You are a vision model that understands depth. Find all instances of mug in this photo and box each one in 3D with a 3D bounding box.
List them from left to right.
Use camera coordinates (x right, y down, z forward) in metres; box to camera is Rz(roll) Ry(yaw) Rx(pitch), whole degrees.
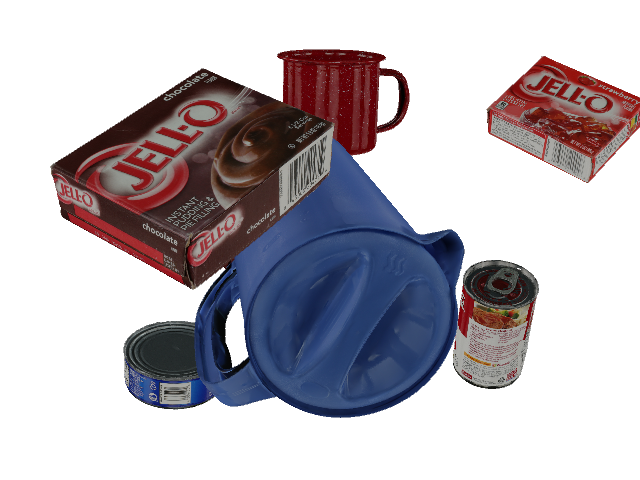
[{"bbox_3d":[0.020,-0.120,0.924,0.117,0.081,0.093,-3,17,-15],"label":"mug"}]

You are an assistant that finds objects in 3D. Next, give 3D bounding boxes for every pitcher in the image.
[{"bbox_3d":[-0.010,0.012,0.751,0.149,0.145,0.243,6,22,-14],"label":"pitcher"}]

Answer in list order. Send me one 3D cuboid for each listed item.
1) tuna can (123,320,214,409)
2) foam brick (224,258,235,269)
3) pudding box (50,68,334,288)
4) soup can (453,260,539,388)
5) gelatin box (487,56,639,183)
[{"bbox_3d":[-0.123,0.105,0.900,0.086,0.034,0.086,4,28,-2],"label":"tuna can"},{"bbox_3d":[-0.083,-0.009,1.096,0.052,0.051,0.078,-5,30,-24],"label":"foam brick"},{"bbox_3d":[-0.061,-0.035,0.530,0.090,0.039,0.113,27,46,26],"label":"pudding box"},{"bbox_3d":[0.161,0.078,0.987,0.068,0.102,0.068,1,37,-1],"label":"soup can"},{"bbox_3d":[0.177,-0.090,0.773,0.089,0.030,0.073,32,59,28],"label":"gelatin box"}]
